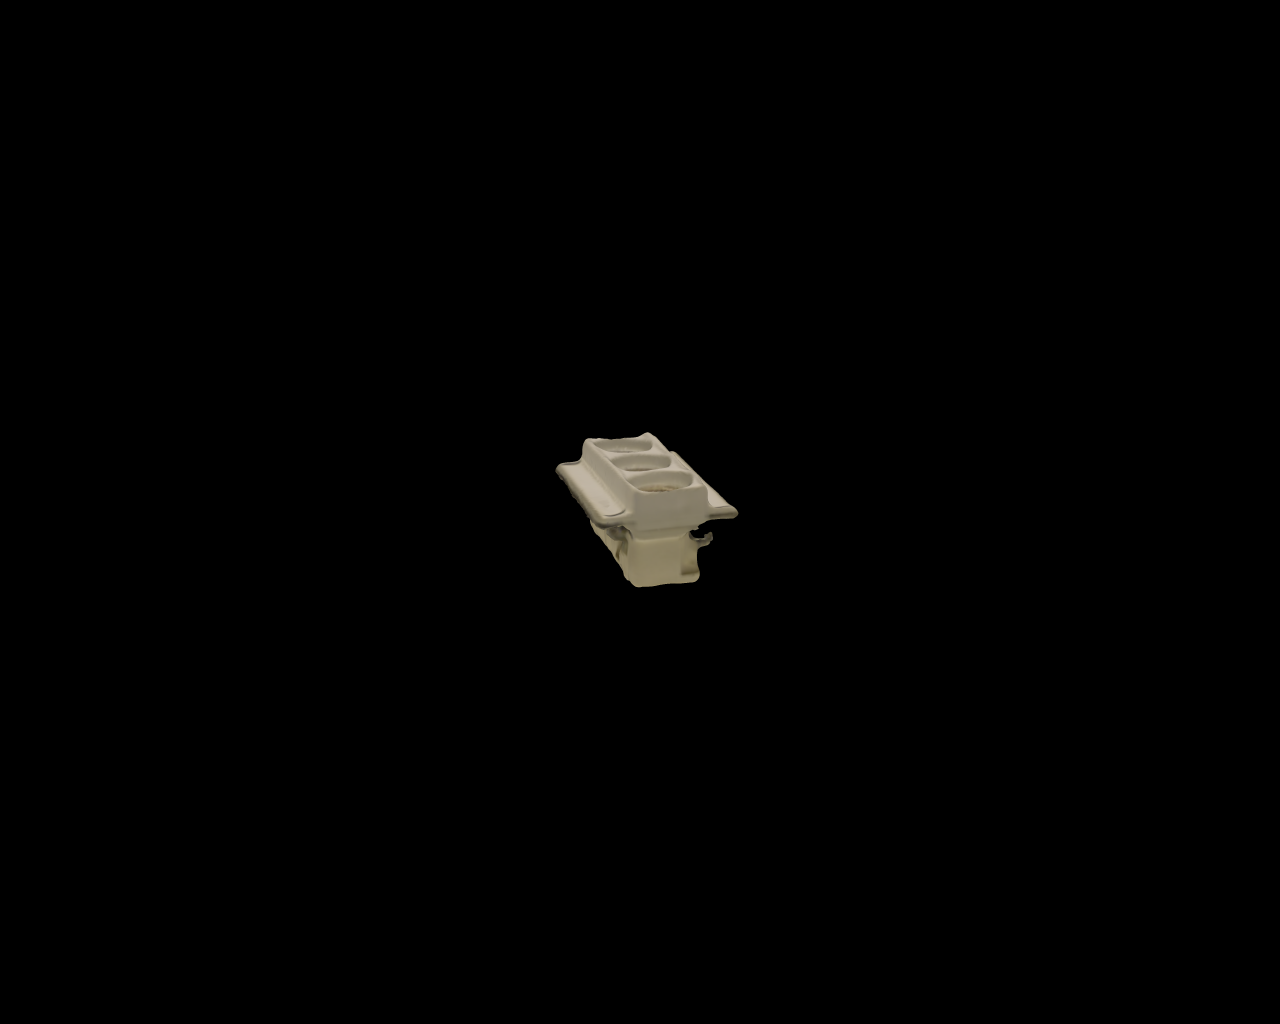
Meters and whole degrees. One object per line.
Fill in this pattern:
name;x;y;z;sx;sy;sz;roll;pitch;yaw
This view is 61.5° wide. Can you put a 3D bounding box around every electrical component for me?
electrical component;0.001;-0.003;0.650;0.079;0.063;0.121;-5;19;-15
